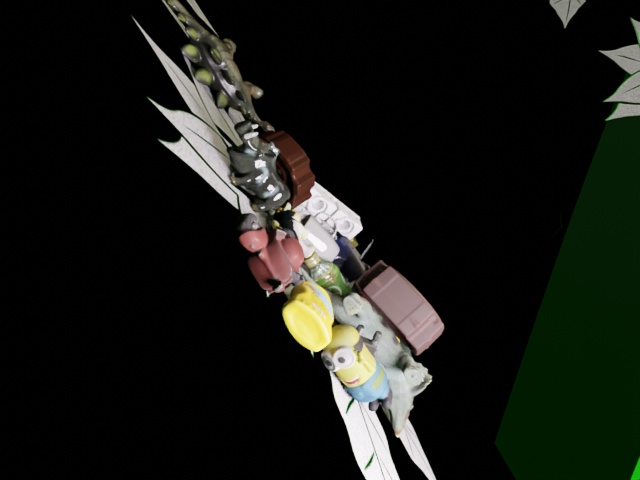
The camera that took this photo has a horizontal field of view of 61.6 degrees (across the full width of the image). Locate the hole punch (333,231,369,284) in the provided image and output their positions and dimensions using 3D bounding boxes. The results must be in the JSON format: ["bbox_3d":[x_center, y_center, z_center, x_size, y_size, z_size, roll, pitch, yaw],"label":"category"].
[{"bbox_3d":[0.039,0.061,1.280,0.142,0.116,0.092,57,17,7],"label":"hole punch"}]

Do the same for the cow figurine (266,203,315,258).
[{"bbox_3d":[-0.074,-0.024,1.116,0.098,0.068,0.167,45,14,-33],"label":"cow figurine"}]

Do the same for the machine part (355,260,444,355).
[{"bbox_3d":[0.174,0.148,1.175,0.201,0.087,0.201,47,-4,19],"label":"machine part"}]

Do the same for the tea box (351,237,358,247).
[{"bbox_3d":[0.028,-0.038,1.562,0.170,0.098,0.068,60,9,19],"label":"tea box"}]

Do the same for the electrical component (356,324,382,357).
[{"bbox_3d":[0.077,0.205,1.021,0.063,0.094,0.021,22,23,-3],"label":"electrical component"}]

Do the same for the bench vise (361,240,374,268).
[{"bbox_3d":[0.162,0.137,1.574,0.241,0.129,0.223,43,-18,26],"label":"bench vise"}]

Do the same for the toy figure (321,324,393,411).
[{"bbox_3d":[0.067,0.232,0.979,0.180,0.082,0.089,51,13,-25],"label":"toy figure"}]

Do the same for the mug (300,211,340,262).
[{"bbox_3d":[-0.003,-0.004,1.217,0.107,0.109,0.081,43,-10,-14],"label":"mug"}]

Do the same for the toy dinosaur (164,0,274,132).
[{"bbox_3d":[-0.266,-0.451,1.353,0.470,0.105,0.199,50,16,-21],"label":"toy dinosaur"}]

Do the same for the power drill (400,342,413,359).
[{"bbox_3d":[0.198,0.270,1.418,0.231,0.086,0.207,66,18,-61],"label":"power drill"}]

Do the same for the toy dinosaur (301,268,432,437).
[{"bbox_3d":[0.105,0.210,1.134,0.405,0.131,0.192,57,3,4],"label":"toy dinosaur"}]

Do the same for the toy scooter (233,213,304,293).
[{"bbox_3d":[-0.073,0.036,0.902,0.135,0.075,0.183,62,14,24],"label":"toy scooter"}]

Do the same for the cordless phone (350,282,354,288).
[{"bbox_3d":[0.087,0.138,1.381,0.146,0.089,0.184,41,26,-61],"label":"cordless phone"}]

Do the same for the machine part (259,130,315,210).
[{"bbox_3d":[-0.083,-0.155,1.182,0.180,0.056,0.179,38,-32,30],"label":"machine part"}]

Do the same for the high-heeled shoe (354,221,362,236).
[{"bbox_3d":[0.002,-0.098,1.473,0.248,0.145,0.086,59,9,-5],"label":"high-heeled shoe"}]

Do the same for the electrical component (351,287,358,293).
[{"bbox_3d":[0.086,0.139,1.301,0.078,0.102,0.045,-36,-104,59],"label":"electrical component"}]

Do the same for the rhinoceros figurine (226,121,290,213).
[{"bbox_3d":[-0.126,-0.146,1.085,0.073,0.112,0.190,-95,161,-64],"label":"rhinoceros figurine"}]
